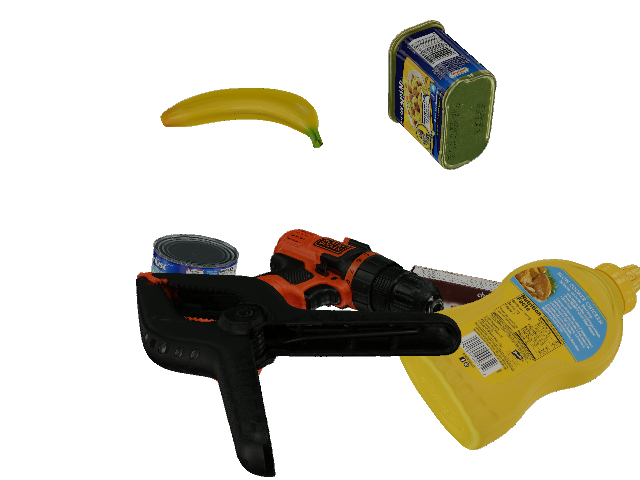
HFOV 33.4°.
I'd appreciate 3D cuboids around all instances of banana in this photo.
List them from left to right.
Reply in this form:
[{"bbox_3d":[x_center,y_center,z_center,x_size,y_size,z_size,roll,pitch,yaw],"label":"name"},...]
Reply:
[{"bbox_3d":[-0.084,-0.149,1.228,0.198,0.037,0.069,8,42,16],"label":"banana"}]

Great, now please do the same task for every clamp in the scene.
[{"bbox_3d":[-0.033,0.056,0.640,0.164,0.036,0.210,-22,30,-34],"label":"clamp"}]

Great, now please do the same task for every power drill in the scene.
[{"bbox_3d":[-0.017,0.057,0.881,0.187,0.057,0.185,-24,29,-37],"label":"power drill"}]

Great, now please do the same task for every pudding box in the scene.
[{"bbox_3d":[0.143,0.082,1.124,0.113,0.090,0.039,10,22,10],"label":"pudding box"}]

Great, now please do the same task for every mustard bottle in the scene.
[{"bbox_3d":[0.159,0.066,0.773,0.191,0.096,0.058,-27,-29,-18],"label":"mustard bottle"}]

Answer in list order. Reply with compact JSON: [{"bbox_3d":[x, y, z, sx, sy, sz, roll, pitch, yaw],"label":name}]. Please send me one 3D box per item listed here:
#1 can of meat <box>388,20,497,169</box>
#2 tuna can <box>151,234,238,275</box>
[{"bbox_3d":[0.104,-0.124,0.921,0.057,0.102,0.084,-23,49,-18],"label":"can of meat"},{"bbox_3d":[-0.126,0.024,1.069,0.086,0.034,0.086,9,19,-3],"label":"tuna can"}]
